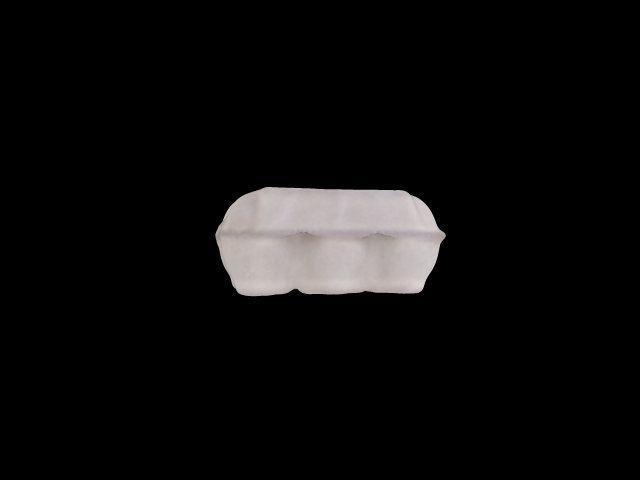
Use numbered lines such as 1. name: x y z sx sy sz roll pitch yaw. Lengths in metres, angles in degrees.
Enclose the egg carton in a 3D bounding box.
1. egg carton: 0.004 0.001 0.400 0.150 0.069 0.107 0 0 -13
